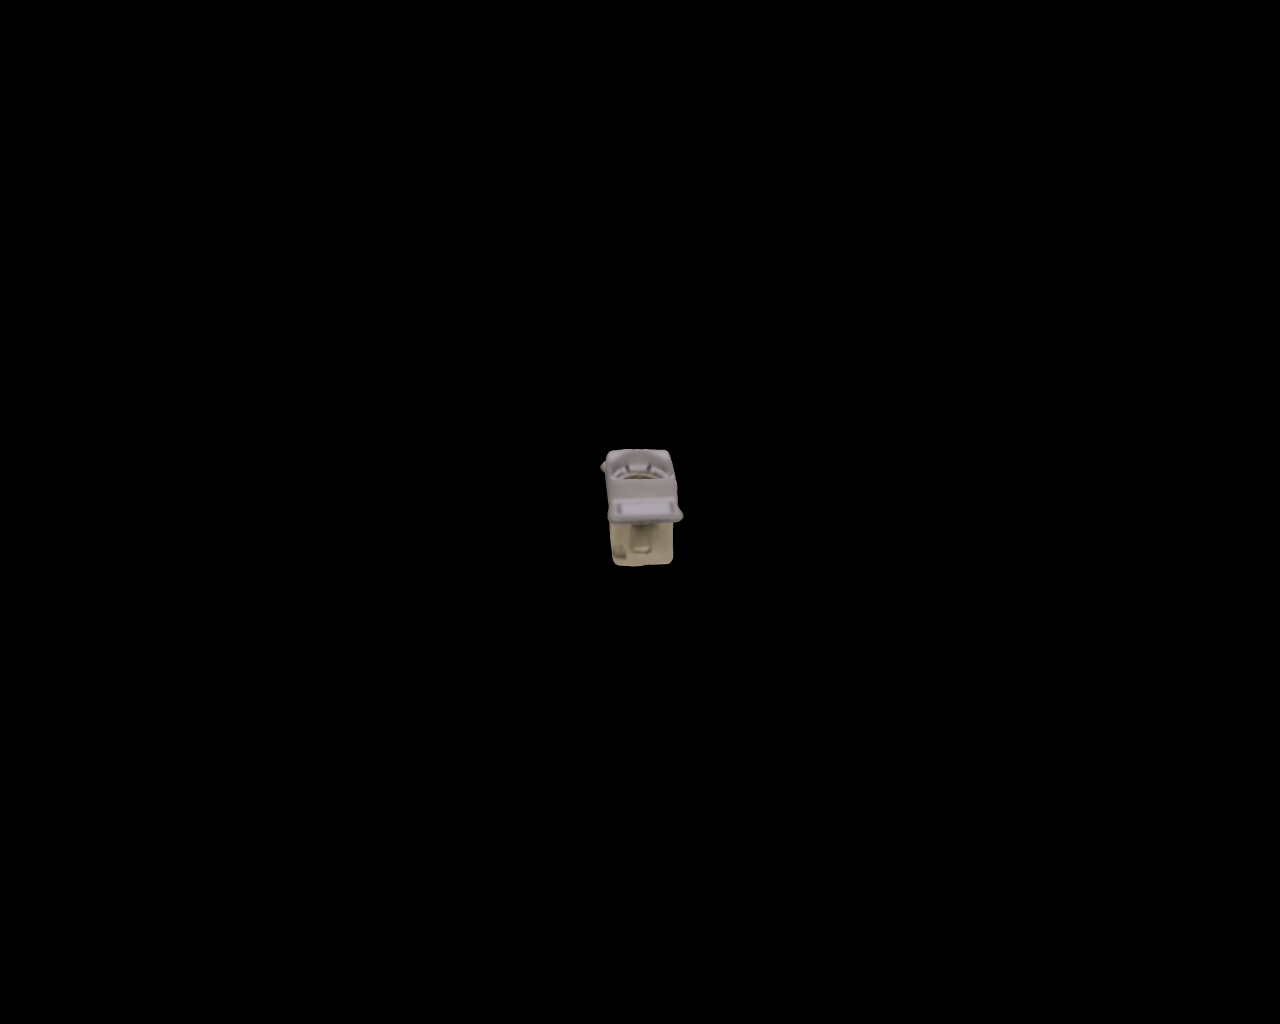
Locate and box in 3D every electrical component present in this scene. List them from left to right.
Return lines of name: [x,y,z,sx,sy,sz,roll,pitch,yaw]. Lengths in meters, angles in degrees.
electrical component: [0.001,-0.003,0.650,0.042,0.063,0.081,-2,27,-3]
